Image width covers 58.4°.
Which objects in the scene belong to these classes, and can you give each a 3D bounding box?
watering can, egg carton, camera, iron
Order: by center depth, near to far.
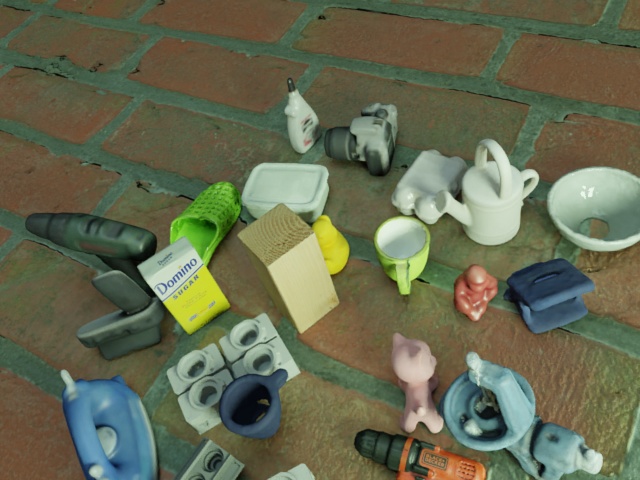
[{"bbox_3d":[-0.322,0.310,0.853,0.119,0.142,0.257,-31,52,-9],"label":"iron"},{"bbox_3d":[0.282,-0.082,0.958,0.173,0.194,0.100,-38,54,-14],"label":"watering can"},{"bbox_3d":[0.208,-0.102,1.072,0.107,0.069,0.150,23,63,28],"label":"egg carton"},{"bbox_3d":[0.083,-0.216,1.171,0.136,0.101,0.143,4,55,17],"label":"camera"}]

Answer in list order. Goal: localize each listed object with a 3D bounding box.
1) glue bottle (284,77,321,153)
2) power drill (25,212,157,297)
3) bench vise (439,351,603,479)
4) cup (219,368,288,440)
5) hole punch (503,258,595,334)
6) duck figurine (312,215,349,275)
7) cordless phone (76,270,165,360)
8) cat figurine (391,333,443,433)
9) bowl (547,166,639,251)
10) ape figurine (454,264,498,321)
[{"bbox_3d":[-0.044,-0.266,1.195,0.037,0.173,0.078,23,63,29],"label":"glue bottle"},{"bbox_3d":[-0.387,0.029,1.039,0.229,0.209,0.075,2,55,16],"label":"power drill"},{"bbox_3d":[0.251,0.212,0.728,0.207,0.220,0.121,6,56,19],"label":"bench vise"},{"bbox_3d":[-0.086,0.252,0.866,0.118,0.095,0.091,-43,55,-18],"label":"cup"},{"bbox_3d":[0.351,0.075,0.888,0.108,0.091,0.101,-21,51,-1],"label":"hole punch"},{"bbox_3d":[0.009,0.004,1.034,0.077,0.086,0.104,-8,52,9],"label":"duck figurine"},{"bbox_3d":[-0.361,0.116,0.981,0.147,0.185,0.094,-23,51,-3],"label":"cordless phone"},{"bbox_3d":[0.139,0.202,0.831,0.067,0.118,0.127,-8,52,9],"label":"cat figurine"},{"bbox_3d":[0.465,-0.040,0.956,0.167,0.075,0.167,-7,52,9],"label":"bowl"},{"bbox_3d":[0.247,0.074,0.916,0.078,0.092,0.076,-19,51,0],"label":"ape figurine"}]
